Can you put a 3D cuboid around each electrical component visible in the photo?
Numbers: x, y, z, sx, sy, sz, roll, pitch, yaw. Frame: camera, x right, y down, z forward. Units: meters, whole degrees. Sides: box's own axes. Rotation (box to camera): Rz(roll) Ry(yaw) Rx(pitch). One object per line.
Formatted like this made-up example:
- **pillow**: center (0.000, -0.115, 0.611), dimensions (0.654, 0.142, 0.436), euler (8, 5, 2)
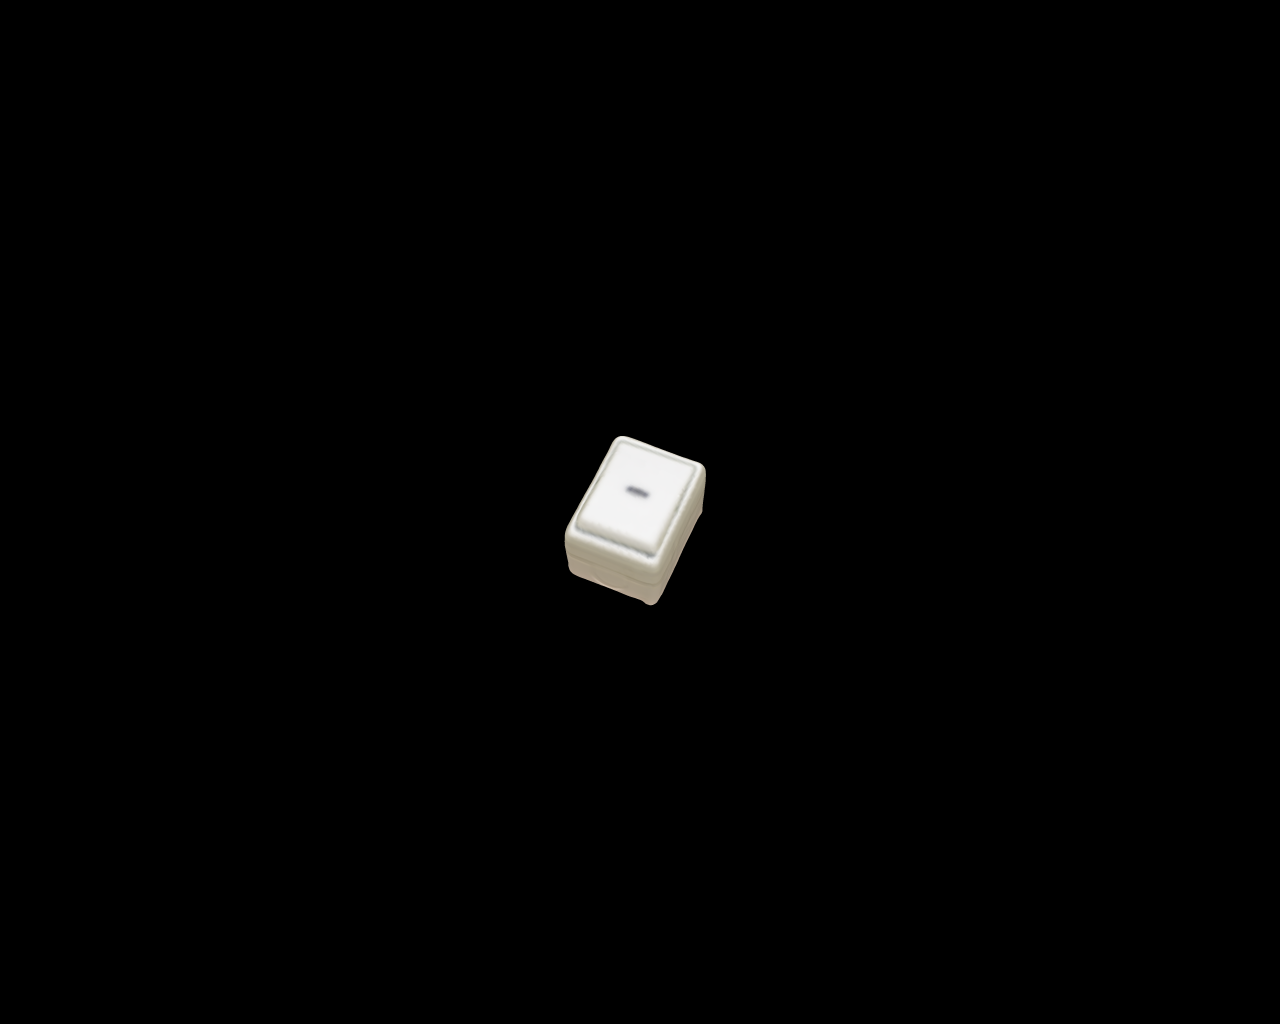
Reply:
- **electrical component**: center (0.001, -0.003, 0.650), dimensions (0.062, 0.096, 0.061), euler (21, -28, 12)
